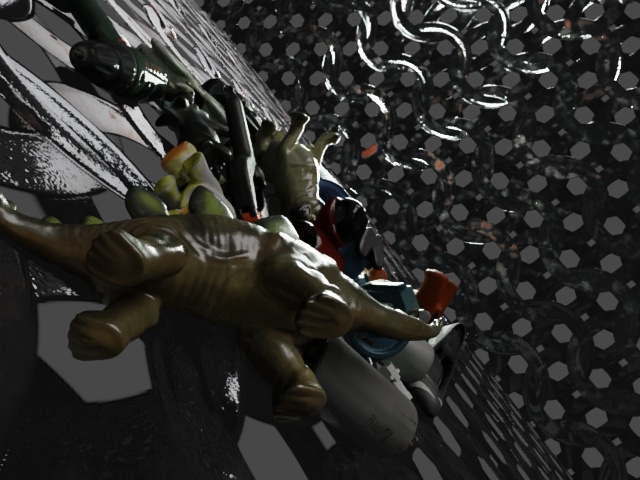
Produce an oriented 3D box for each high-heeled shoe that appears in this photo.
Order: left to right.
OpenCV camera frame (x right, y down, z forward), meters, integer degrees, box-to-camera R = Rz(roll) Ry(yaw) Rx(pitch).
[{"bbox_3d":[0.232,0.235,0.996,0.086,0.145,0.249,49,8,-6],"label":"high-heeled shoe"}]

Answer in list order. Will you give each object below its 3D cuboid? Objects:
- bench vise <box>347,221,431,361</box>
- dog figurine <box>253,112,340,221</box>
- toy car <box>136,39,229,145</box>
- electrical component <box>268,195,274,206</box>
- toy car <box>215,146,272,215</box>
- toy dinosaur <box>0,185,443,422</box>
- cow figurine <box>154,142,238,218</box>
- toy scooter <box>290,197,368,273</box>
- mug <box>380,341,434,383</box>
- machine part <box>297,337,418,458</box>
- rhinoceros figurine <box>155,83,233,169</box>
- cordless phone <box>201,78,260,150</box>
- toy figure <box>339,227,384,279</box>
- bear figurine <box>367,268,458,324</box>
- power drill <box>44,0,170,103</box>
[{"bbox_3d":[0.083,0.087,0.813,0.241,0.129,0.223,-9,-82,68],"label":"bench vise"},{"bbox_3d":[-0.060,-0.090,0.881,0.121,0.190,0.172,19,-17,-30],"label":"dog figurine"},{"bbox_3d":[-0.224,-0.234,0.882,0.201,0.073,0.056,46,10,-25],"label":"toy car"},{"bbox_3d":[-0.079,-0.111,0.988,0.045,0.078,0.102,16,42,-15],"label":"electrical component"},{"bbox_3d":[-0.125,-0.094,0.884,0.089,0.053,0.202,42,14,-29],"label":"toy car"},{"bbox_3d":[-0.043,0.038,0.444,0.471,0.105,0.199,26,17,-27],"label":"toy dinosaur"},{"bbox_3d":[-0.133,-0.044,0.611,0.098,0.068,0.167,50,11,-40],"label":"cow figurine"},{"bbox_3d":[-0.027,0.028,0.641,0.135,0.184,0.075,4,-28,35],"label":"toy scooter"},{"bbox_3d":[0.135,0.183,0.953,0.107,0.081,0.110,39,16,-20],"label":"mug"},{"bbox_3d":[0.029,0.160,0.566,0.243,0.079,0.079,46,11,-29],"label":"machine part"},{"bbox_3d":[-0.190,-0.158,0.792,0.112,0.073,0.190,28,25,-41],"label":"rhinoceros figurine"},{"bbox_3d":[-0.173,-0.254,1.026,0.146,0.089,0.184,45,26,-35],"label":"cordless phone"},{"bbox_3d":[0.005,0.016,0.738,0.089,0.180,0.082,-48,119,-45],"label":"toy figure"},{"bbox_3d":[0.139,0.094,1.019,0.196,0.132,0.120,27,-2,32],"label":"bear figurine"},{"bbox_3d":[-0.296,-0.275,0.705,0.207,0.086,0.232,48,8,6],"label":"power drill"}]
